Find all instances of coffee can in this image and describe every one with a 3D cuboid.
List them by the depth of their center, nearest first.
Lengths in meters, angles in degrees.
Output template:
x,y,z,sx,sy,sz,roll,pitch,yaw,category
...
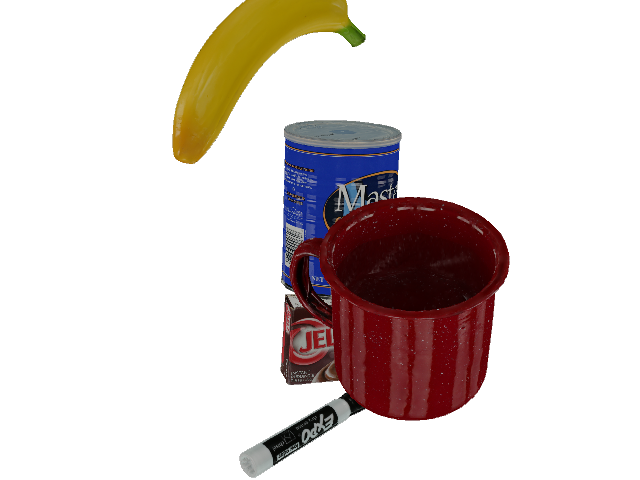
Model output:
x,y,z,sx,sy,sz,roll,pitch,yaw,category
0.017,-0.029,0.948,0.103,0.140,0.103,2,16,-1,coffee can

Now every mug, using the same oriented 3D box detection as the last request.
x,y,z,sx,sy,sz,roll,pitch,yaw,category
0.036,0.034,0.551,0.117,0.081,0.093,16,42,21,mug

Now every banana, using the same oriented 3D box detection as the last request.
x,y,z,sx,sy,sz,roll,pitch,yaw,category
-0.036,-0.124,0.698,0.037,0.069,0.197,-11,23,49,banana

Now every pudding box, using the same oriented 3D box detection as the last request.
x,y,z,sx,sy,sz,roll,pitch,yaw,category
0.018,0.098,1.101,0.113,0.090,0.039,-4,27,-17,pudding box

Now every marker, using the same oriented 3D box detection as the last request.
x,y,z,sx,sy,sz,roll,pitch,yaw,category
-0.006,0.133,0.761,0.120,0.020,0.020,-25,16,-37,marker
